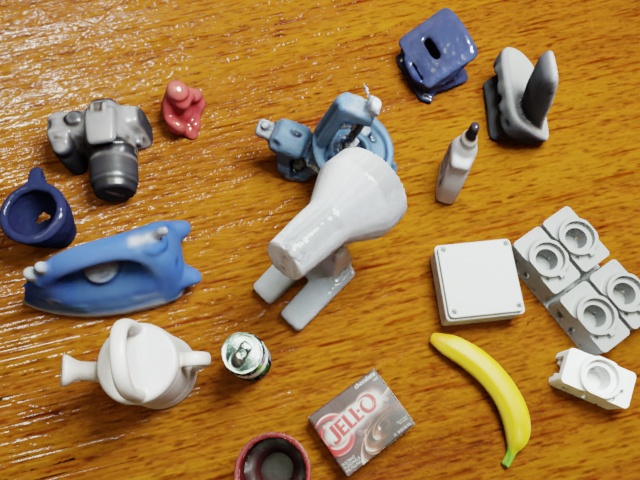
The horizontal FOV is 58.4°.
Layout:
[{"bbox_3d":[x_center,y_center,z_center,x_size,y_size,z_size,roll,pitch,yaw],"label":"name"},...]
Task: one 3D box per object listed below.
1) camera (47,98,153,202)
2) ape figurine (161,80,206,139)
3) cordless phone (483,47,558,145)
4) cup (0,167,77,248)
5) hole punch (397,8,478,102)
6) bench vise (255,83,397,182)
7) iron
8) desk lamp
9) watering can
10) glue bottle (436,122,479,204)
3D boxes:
[{"bbox_3d":[-0.329,-0.131,0.855,0.143,0.101,0.137,-9,72,-3],"label":"camera"},{"bbox_3d":[-0.215,-0.211,0.886,0.078,0.092,0.076,-41,76,-12],"label":"ape figurine"},{"bbox_3d":[0.310,-0.237,0.842,0.094,0.185,0.147,-6,71,-1],"label":"cordless phone"},{"bbox_3d":[-0.395,-0.037,0.827,0.091,0.095,0.118,-8,71,-2],"label":"cup"},{"bbox_3d":[0.184,-0.294,0.912,0.101,0.091,0.108,-25,73,-8],"label":"hole punch"},{"bbox_3d":[0.010,-0.133,0.791,0.207,0.220,0.121,-3,71,0],"label":"bench vise"},{"bbox_3d":[-0.302,0.037,0.777,0.258,0.141,0.118,-16,72,-5],"label":"iron"},{"bbox_3d":[0.007,0.003,0.749,0.117,0.213,0.203,41,76,13],"label":"desk lamp"},{"bbox_3d":[-0.229,0.157,0.708,0.173,0.194,0.101,-27,73,-8],"label":"watering can"},{"bbox_3d":[0.199,-0.117,0.809,0.037,0.173,0.078,13,72,5],"label":"glue bottle"}]
